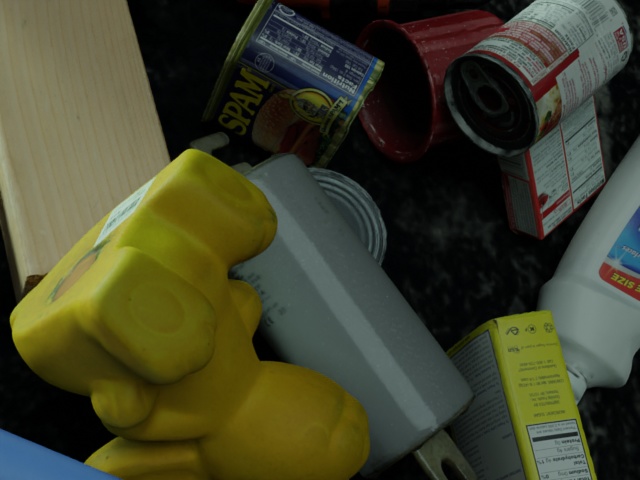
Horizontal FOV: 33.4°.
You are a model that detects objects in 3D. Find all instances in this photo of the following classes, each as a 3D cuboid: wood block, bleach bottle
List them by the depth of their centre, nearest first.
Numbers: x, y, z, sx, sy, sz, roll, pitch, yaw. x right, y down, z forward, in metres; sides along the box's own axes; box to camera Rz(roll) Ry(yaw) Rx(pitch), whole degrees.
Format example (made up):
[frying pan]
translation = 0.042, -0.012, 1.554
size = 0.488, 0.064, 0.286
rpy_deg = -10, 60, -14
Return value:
[wood block]
translation = -0.146, -0.064, 0.614
size = 0.090, 0.090, 0.206
rpy_deg = -11, 70, -20
[bleach bottle]
translation = 0.217, 0.012, 0.701
size = 0.102, 0.068, 0.250
rpy_deg = 42, 66, -8

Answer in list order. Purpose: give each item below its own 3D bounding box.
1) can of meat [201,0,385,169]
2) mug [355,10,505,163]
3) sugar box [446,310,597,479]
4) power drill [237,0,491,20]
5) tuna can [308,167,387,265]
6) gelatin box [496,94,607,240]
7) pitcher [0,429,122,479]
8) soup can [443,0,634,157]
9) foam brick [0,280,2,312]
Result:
[can of meat]
translation = -0.018, -0.092, 0.658
size = 0.084, 0.102, 0.057
rpy_deg = 29, 61, -5
[mug]
translation = 0.072, -0.110, 0.706
size = 0.081, 0.093, 0.117
rpy_deg = -17, 37, -27
[sugar box]
translation = 0.117, 0.137, 0.600
size = 0.048, 0.093, 0.176
rpy_deg = -7, 70, -18
[power drill]
translation = 0.033, -0.238, 0.742
size = 0.184, 0.057, 0.187
rpy_deg = 3, 63, 1
[tuna can]
translation = -0.004, 0.001, 0.658
size = 0.086, 0.034, 0.086
rpy_deg = 6, 66, -13
[gelatin box]
translation = 0.151, -0.055, 0.701
size = 0.073, 0.089, 0.030
rpy_deg = -38, 39, -26
[pitcher]
translation = -0.142, 0.150, 0.462
size = 0.242, 0.149, 0.145
rpy_deg = 21, 99, -5
[soup can]
translation = 0.132, -0.104, 0.638
size = 0.102, 0.069, 0.068
rpy_deg = -39, 82, -27
[foam brick]
translation = -0.219, 0.024, 0.576
size = 0.078, 0.053, 0.051
rpy_deg = -24, 76, -23
